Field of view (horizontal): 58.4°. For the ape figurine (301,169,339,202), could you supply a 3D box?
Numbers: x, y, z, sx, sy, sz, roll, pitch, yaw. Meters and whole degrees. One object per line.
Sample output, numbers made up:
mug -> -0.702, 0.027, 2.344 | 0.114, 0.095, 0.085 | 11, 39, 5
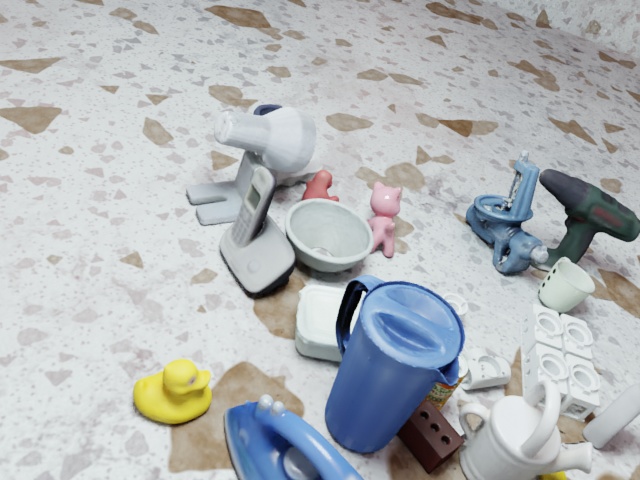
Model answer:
ape figurine -> 0.001, -0.100, 1.145 | 0.076, 0.092, 0.077 | -18, 53, -35

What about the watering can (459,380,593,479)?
watering can -> 0.281, 0.265, 0.779 | 0.173, 0.194, 0.101 | 10, 42, -10

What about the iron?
iron -> -0.026, 0.269, 0.699 | 0.257, 0.141, 0.119 | 40, 45, 22

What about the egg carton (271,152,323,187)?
egg carton -> -0.074, -0.161, 1.200 | 0.151, 0.069, 0.107 | -18, 53, -35

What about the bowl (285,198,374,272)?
bowl -> 0.010, 0.004, 1.050 | 0.167, 0.075, 0.167 | 11, 42, -10

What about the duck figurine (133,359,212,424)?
duck figurine -> -0.193, 0.192, 0.761 | 0.105, 0.086, 0.077 | 6, 43, -15

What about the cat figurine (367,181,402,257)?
cat figurine -> 0.128, -0.051, 1.121 | 0.067, 0.118, 0.127 | 10, 42, -10

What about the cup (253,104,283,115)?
cup -> -0.110, -0.227, 1.238 | 0.091, 0.095, 0.118 | 23, 41, 4

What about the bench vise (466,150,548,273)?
bench vise -> 0.405, -0.055, 1.153 | 0.122, 0.220, 0.207 | -22, 56, -37

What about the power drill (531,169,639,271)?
power drill -> 0.515, -0.026, 1.171 | 0.229, 0.208, 0.075 | 19, 41, 0

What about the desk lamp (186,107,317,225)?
desk lamp -> -0.125, -0.144, 1.053 | 0.204, 0.213, 0.117 | -11, 49, -30

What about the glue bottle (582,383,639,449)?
glue bottle -> 0.476, 0.253, 0.881 | 0.078, 0.173, 0.037 | -23, 56, -37

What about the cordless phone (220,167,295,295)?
cordless phone -> -0.094, -0.015, 0.947 | 0.094, 0.185, 0.147 | -17, 52, -34
